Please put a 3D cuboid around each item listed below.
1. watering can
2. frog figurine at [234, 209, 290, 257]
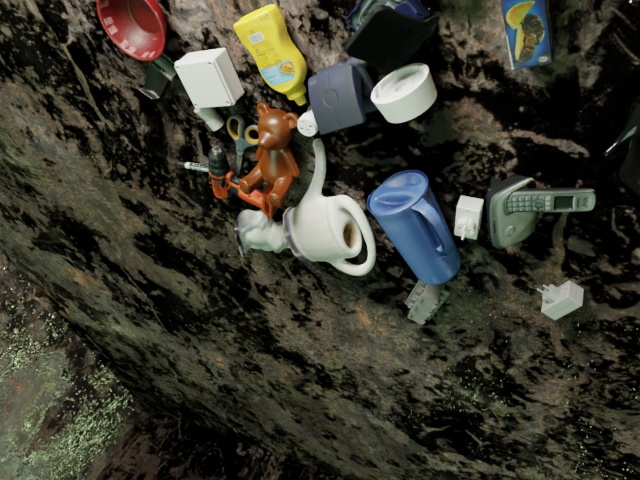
[{"bbox_3d":[0.004,-0.061,1.207,0.223,0.343,0.106,-11,22,40],"label":"watering can"},{"bbox_3d":[-0.141,-0.025,1.357,0.160,0.134,0.125,-11,37,-6],"label":"frog figurine"}]
